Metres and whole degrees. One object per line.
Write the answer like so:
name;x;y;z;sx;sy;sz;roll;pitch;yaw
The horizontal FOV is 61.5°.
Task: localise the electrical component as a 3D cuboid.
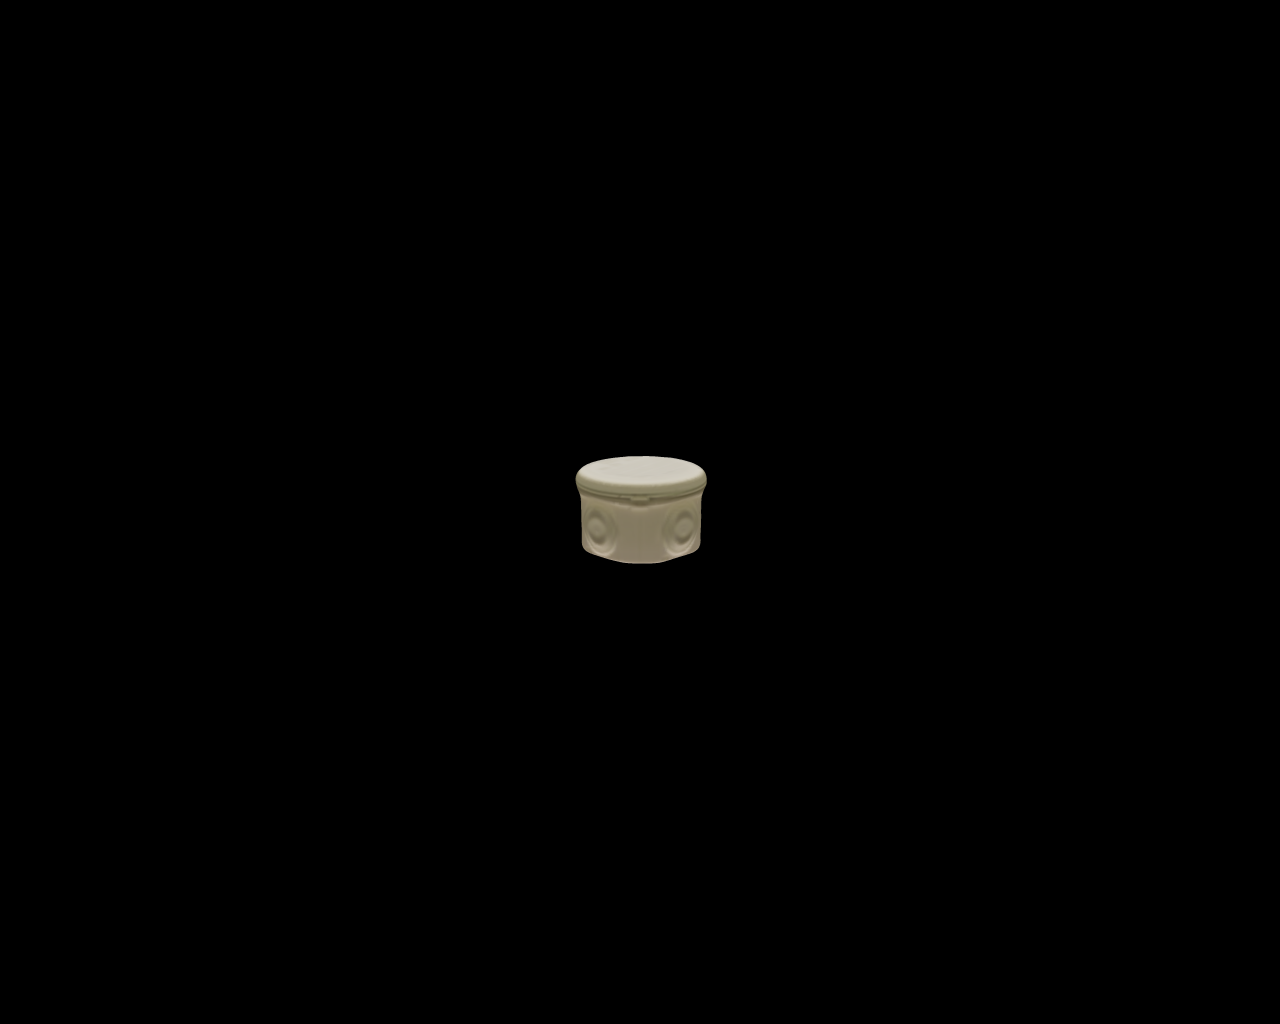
electrical component;0.001;-0.003;0.650;0.080;0.051;0.080;0;15;0
